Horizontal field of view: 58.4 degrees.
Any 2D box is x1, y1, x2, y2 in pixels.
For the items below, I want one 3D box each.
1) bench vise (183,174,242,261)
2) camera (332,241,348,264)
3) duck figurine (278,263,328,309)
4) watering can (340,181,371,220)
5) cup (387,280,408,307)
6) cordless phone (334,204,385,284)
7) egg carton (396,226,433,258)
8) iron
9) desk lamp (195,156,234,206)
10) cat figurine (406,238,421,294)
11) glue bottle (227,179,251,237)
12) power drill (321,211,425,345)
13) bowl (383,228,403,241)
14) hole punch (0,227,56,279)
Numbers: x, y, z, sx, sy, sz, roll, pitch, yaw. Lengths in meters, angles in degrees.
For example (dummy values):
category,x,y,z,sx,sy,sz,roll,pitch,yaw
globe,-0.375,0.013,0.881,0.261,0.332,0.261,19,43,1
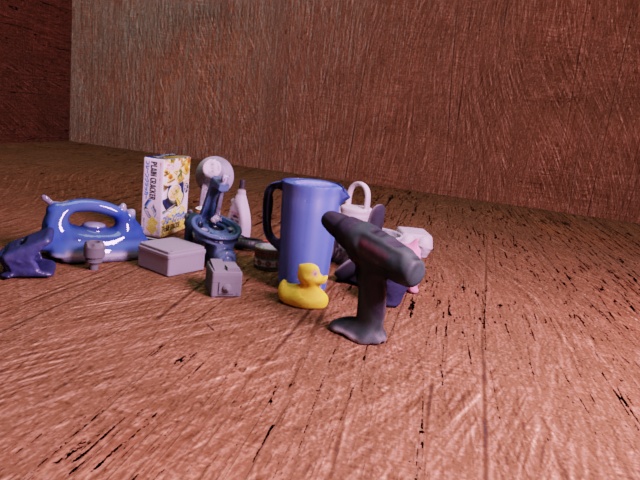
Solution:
category,x,y,z,sx,sy,sz,roll,pitch,yaw
bench vise,-0.272,-0.056,1.359,0.206,0.220,0.122,15,15,30
camera,0.014,0.005,1.516,0.137,0.101,0.142,-5,17,-42
duck figurine,-0.031,0.088,1.160,0.104,0.086,0.077,9,13,7
watering can,0.105,-0.080,1.728,0.100,0.194,0.173,14,14,27
cup,0.140,0.090,1.226,0.117,0.095,0.092,16,15,34
cordless phone,0.105,0.008,1.364,0.094,0.185,0.148,13,14,23
egg carton,0.281,0.005,1.736,0.107,0.069,0.150,6,13,-6
iron,-0.503,-0.030,1.295,0.259,0.141,0.118,-1,15,-31
desk lamp,-0.329,-0.148,1.748,0.118,0.213,0.203,5,13,-7
cat figurine,0.213,0.054,1.372,0.067,0.118,0.128,9,13,7
glue bottle,-0.228,-0.088,1.629,0.077,0.173,0.037,16,15,33
power drill,0.076,0.069,1.024,0.228,0.208,0.076,18,17,41
bowl,0.150,0.010,1.629,0.167,0.075,0.167,7,13,-1
hole punch,-0.580,0.022,1.138,0.101,0.091,0.108,1,14,-24
